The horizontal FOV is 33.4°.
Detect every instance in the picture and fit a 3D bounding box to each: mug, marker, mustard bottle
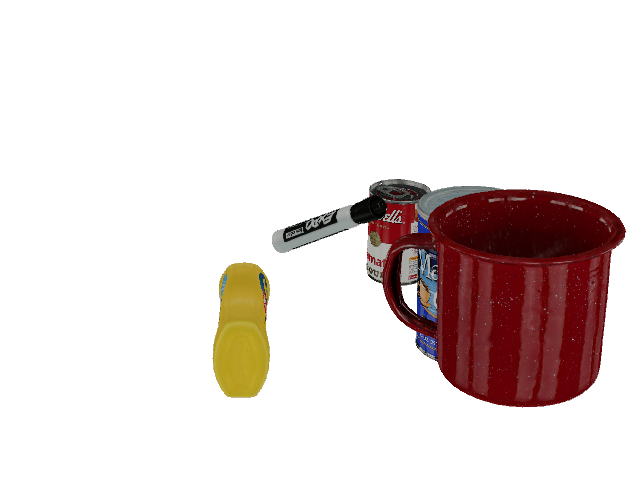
[{"bbox_3d":[0.087,0.027,0.529,0.117,0.081,0.093,6,24,17],"label":"mug"},{"bbox_3d":[0.006,-0.012,0.834,0.020,0.020,0.121,0,-13,-43],"label":"marker"},{"bbox_3d":[-0.084,0.079,1.158,0.058,0.096,0.191,-1,28,-2],"label":"mustard bottle"}]

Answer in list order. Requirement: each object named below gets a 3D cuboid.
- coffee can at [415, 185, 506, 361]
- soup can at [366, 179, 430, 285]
[{"bbox_3d":[0.140,0.032,0.985,0.103,0.140,0.103,-1,22,0],"label":"coffee can"},{"bbox_3d":[0.086,-0.009,1.186,0.068,0.102,0.068,1,24,-1],"label":"soup can"}]
